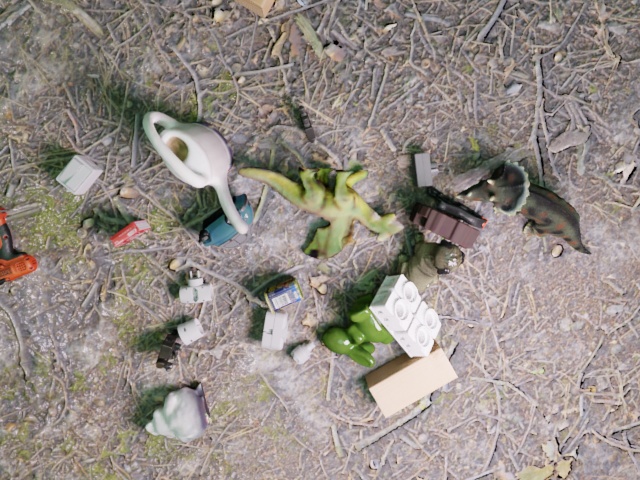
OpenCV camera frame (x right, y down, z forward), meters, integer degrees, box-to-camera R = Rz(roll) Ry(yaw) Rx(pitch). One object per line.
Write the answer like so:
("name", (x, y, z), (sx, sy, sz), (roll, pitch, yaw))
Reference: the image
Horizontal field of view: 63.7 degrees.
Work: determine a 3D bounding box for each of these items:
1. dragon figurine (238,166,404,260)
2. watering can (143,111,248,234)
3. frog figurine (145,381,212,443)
("dragon figurine", (0.004, -0.065, 1.282), (0.410, 0.123, 0.240), (1, 102, 0))
("watering can", (-0.267, -0.169, 1.210), (0.103, 0.228, 0.346), (-40, 96, 22))
("frog figurine", (-0.362, 0.446, 1.294), (0.160, 0.124, 0.135), (-17, 114, -11))
